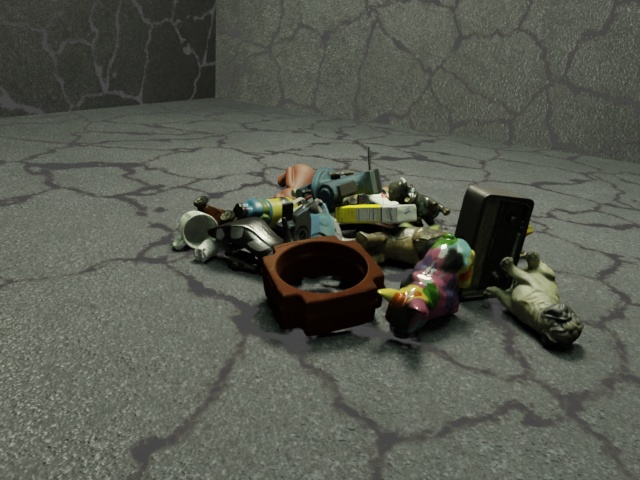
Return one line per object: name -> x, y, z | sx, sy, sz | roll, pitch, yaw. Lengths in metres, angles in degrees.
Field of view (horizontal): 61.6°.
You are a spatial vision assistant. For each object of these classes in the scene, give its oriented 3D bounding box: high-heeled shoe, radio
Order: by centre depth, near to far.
radio -> 0.347, 0.008, 1.109 | 0.131, 0.229, 0.073 | 2, 22, -20
high-heeled shoe -> -0.137, 0.026, 1.168 | 0.249, 0.145, 0.086 | -4, 11, 34

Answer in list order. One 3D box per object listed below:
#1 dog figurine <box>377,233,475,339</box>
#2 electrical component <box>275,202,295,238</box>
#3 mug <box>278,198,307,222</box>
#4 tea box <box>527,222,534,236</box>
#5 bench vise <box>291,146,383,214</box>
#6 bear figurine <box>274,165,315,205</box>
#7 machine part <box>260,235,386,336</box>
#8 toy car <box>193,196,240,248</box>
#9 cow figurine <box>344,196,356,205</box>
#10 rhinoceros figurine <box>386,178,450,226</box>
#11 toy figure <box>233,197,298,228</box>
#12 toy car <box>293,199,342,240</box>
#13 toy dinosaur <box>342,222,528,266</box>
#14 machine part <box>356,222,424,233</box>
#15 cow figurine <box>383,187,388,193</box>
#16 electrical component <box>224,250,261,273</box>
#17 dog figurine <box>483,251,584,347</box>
dog figurine -> 0.190, 0.080, 0.972 | 0.109, 0.191, 0.219 | 24, 12, 28
electrical component -> -0.064, -0.026, 1.258 | 0.075, 0.119, 0.048 | -12, 26, -42
mug -> -0.059, -0.044, 1.336 | 0.081, 0.109, 0.107 | 24, 42, 33
tea box -> 0.442, -0.019, 1.357 | 0.169, 0.068, 0.098 | -9, -18, -31
bench vise -> 0.033, -0.139, 1.401 | 0.241, 0.128, 0.223 | -3, 24, 39
bear figurine -> -0.077, -0.126, 1.561 | 0.120, 0.132, 0.196 | 34, 50, -14
machine part -> 0.003, 0.081, 1.001 | 0.201, 0.087, 0.201 | -12, 33, -18
toy car -> -0.243, -0.050, 1.314 | 0.053, 0.089, 0.202 | -40, 39, -18
cow figurine -> 0.072, -0.115, 1.515 | 0.167, 0.098, 0.068 | 19, 9, -8
rhinoceros figurine -> 0.248, -0.096, 1.366 | 0.190, 0.073, 0.112 | 22, 26, -42
toy figure -> -0.134, -0.069, 1.376 | 0.180, 0.089, 0.082 | 2, 58, -43
toy car -> -0.002, -0.004, 1.198 | 0.103, 0.161, 0.109 | 20, -31, -34
toy dinosaur -> 0.241, 0.016, 1.234 | 0.472, 0.105, 0.198 | 11, 21, 14
machine part -> 0.184, -0.037, 1.428 | 0.179, 0.056, 0.179 | 5, 22, -2
cow figurine -> 0.107, -0.126, 1.612 | 0.195, 0.085, 0.127 | 9, 15, 9
electrical component -> -0.174, 0.045, 1.179 | 0.094, 0.021, 0.063 | 17, 24, 15
dog figurine -> 0.440, 0.125, 1.033 | 0.172, 0.121, 0.191 | -12, 40, -29
